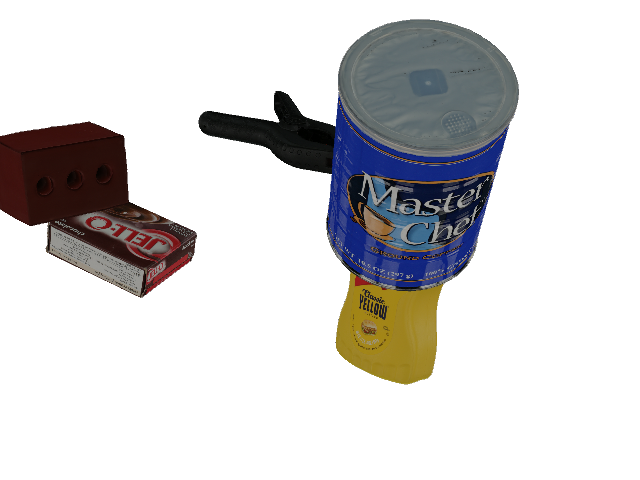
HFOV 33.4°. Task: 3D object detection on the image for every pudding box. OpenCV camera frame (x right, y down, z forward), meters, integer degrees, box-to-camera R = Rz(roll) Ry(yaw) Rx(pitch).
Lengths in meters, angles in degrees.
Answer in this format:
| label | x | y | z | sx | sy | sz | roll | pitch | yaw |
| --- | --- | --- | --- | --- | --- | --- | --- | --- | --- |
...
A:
| label | x | y | z | sx | sy | sz | roll | pitch | yaw |
| --- | --- | --- | --- | --- | --- | --- | --- | --- | --- |
| pudding box | -0.189 | 0.002 | 1.014 | 0.114 | 0.039 | 0.089 | 22 | 30 | 17 |

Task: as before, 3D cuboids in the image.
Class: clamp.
| label | x | y | z | sx | sy | sz | roll | pitch | yaw |
| --- | --- | --- | --- | --- | --- | --- | --- | --- | --- |
| clamp | -0.040 | -0.106 | 1.083 | 0.120 | 0.039 | 0.172 | -22 | 37 | -30 |

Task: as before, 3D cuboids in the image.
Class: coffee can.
| label | x | y | z | sx | sy | sz | roll | pitch | yaw |
| --- | --- | --- | --- | --- | --- | --- | --- | --- | --- |
| coffee can | 0.058 | -0.049 | 0.657 | 0.102 | 0.103 | 0.140 | 0 | -36 | -3 |

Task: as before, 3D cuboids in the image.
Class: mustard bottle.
| label | x | y | z | sx | sy | sz | roll | pitch | yaw |
| --- | --- | --- | --- | --- | --- | --- | --- | --- | --- |
| mustard bottle | 0.067 | 0.023 | 0.936 | 0.058 | 0.192 | 0.096 | -8 | 23 | -43 |

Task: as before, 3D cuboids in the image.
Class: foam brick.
| label | x | y | z | sx | sy | sz | roll | pitch | yaw |
| --- | --- | --- | --- | --- | --- | --- | --- | --- | --- |
| foam brick | -0.181 | -0.048 | 0.743 | 0.078 | 0.053 | 0.051 | -16 | 27 | -35 |
